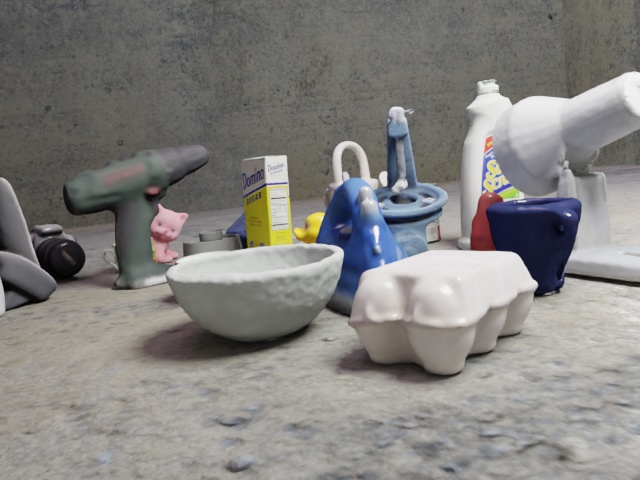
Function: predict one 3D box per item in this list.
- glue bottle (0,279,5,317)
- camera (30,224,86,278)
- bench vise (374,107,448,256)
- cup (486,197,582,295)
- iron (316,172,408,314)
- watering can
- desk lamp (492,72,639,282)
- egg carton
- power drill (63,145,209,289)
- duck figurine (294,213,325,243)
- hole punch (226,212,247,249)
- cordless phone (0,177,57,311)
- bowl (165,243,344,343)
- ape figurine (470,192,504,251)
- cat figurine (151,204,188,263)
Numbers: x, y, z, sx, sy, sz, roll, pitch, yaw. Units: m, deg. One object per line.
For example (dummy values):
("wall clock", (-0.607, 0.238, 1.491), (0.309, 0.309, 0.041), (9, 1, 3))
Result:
("glue bottle", (-0.463, 0.021, 0.741), (0.078, 0.173, 0.037), (-10, 8, -27))
("camera", (-0.493, 0.025, 1.026), (0.144, 0.101, 0.136), (-13, 10, -43))
("bench vise", (0.108, -0.077, 0.838), (0.121, 0.220, 0.207), (-8, 8, -10))
("cup", (0.221, 0.008, 0.571), (0.092, 0.095, 0.117), (-7, 7, -8))
("iron", (0.049, -0.006, 0.647), (0.118, 0.141, 0.258), (-7, 7, -4))
("watering can", (0.072, -0.095, 1.110), (0.172, 0.194, 0.101), (-3, 8, 25))
("desk lamp", (0.306, -0.072, 0.655), (0.118, 0.213, 0.202), (-10, 8, -27))
("egg carton", (0.098, 0.050, 0.451), (0.107, 0.069, 0.151), (0, 10, 42))
("power drill", (-0.268, -0.037, 0.891), (0.230, 0.208, 0.075), (-11, 9, -35))
("duck figurine", (0.008, 0.003, 0.829), (0.104, 0.086, 0.078), (-4, 8, 19))
("hole punch", (-0.118, -0.021, 1.102), (0.108, 0.091, 0.101), (-2, 9, 31))
("cordless phone", (-0.469, 0.004, 0.832), (0.147, 0.185, 0.094), (-2, 8, 28))
("bowl", (-0.057, 0.052, 0.541), (0.167, 0.075, 0.167), (-6, 7, 1))
("ape figurine", (0.241, -0.022, 0.798), (0.076, 0.092, 0.077), (-9, 8, -21))
("cat figurine", (-0.322, -0.015, 1.120), (0.127, 0.118, 0.067), (-6, 7, 3))
